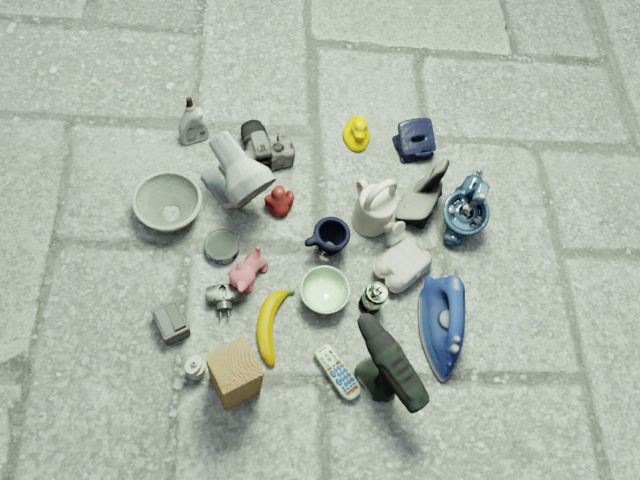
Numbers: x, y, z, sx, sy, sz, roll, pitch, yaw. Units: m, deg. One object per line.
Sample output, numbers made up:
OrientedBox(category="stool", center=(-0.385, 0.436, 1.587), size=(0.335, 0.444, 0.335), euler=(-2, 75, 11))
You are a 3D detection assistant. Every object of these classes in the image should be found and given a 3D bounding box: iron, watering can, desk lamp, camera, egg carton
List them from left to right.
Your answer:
OrientedBox(category="desk lamp", center=(-0.209, -0.158, 1.409), size=(0.118, 0.213, 0.203), euler=(-35, 75, -21))
OrientedBox(category="camera", center=(-0.149, -0.260, 1.527), size=(0.143, 0.101, 0.136), euler=(-14, 68, -14))
OrientedBox(category="watering can", center=(0.150, -0.086, 1.440), size=(0.172, 0.194, 0.101), euler=(35, 66, 8))
OrientedBox(category="egg carton", center=(0.209, 0.063, 1.450), size=(0.150, 0.069, 0.107), euler=(-39, 76, -22))
OrientedBox(category="iron", center=(0.308, 0.197, 1.363), size=(0.118, 0.141, 0.258), euler=(6, 65, -6))

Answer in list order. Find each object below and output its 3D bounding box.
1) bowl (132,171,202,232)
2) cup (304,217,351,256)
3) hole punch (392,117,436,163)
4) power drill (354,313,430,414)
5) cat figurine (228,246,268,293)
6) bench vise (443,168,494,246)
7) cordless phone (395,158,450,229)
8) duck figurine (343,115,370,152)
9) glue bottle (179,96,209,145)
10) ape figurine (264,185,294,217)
OrientedBox(category="bowl", center=(-0.377, -0.085, 1.427), size=(0.167, 0.075, 0.167), euler=(3, 65, -7))
OrientedBox(category="cup", center=(0.013, 0.005, 1.433), size=(0.118, 0.095, 0.091), euler=(-20, 70, -16))
OrientedBox(category="hole punch", center=(0.270, -0.280, 1.603), size=(0.109, 0.091, 0.101), euler=(-12, 68, -13))
OrientedBox(category="power drill", center=(0.141, 0.282, 1.262), size=(0.076, 0.208, 0.229), euler=(-33, 74, -20))
OrientedBox(category="cat figurine", center=(-0.174, 0.071, 1.362), size=(0.067, 0.118, 0.128), euler=(29, 65, 6))
OrientedBox(category="bench vise", center=(0.380, -0.112, 1.472), size=(0.121, 0.220, 0.207), euler=(6, 65, -5))
OrientedBox(category="cordless phone", center=(0.272, -0.124, 1.480), size=(0.094, 0.185, 0.148), euler=(24, 64, 3))
OrientedBox(category="duck figurine", center=(0.107, -0.311, 1.596), size=(0.077, 0.086, 0.104), euler=(1, 65, -8))
OrientedBox(category="glue bottle", center=(-0.331, -0.314, 1.484), size=(0.078, 0.173, 0.037), euler=(-19, 69, -16))
OrientedBox(category="ape figurine", center=(-0.104, -0.108, 1.469), size=(0.078, 0.092, 0.076), euler=(4, 65, -6))
